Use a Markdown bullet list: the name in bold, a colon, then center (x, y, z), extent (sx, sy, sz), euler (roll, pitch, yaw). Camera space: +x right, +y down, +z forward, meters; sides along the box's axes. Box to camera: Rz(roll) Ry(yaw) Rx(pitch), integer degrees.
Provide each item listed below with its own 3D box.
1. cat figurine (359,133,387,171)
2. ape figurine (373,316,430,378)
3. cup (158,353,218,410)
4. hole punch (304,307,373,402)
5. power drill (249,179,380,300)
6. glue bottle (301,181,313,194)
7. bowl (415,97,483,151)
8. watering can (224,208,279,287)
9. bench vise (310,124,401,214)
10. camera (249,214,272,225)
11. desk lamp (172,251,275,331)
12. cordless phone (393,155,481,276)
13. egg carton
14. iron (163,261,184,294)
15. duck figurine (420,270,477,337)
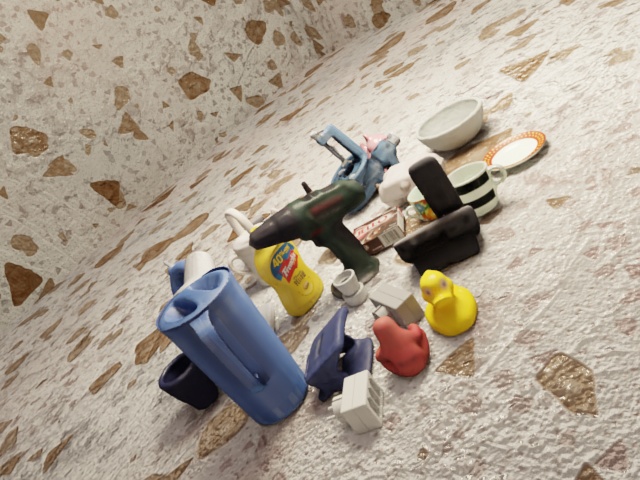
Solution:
- **cat figurine**: center (0.142, -0.228, 1.457), extent (0.067, 0.118, 0.127), euler (-41, 23, -13)
- **ape figurine**: center (0.107, 0.143, 0.803), extent (0.077, 0.092, 0.076), euler (-30, 23, 12)
- **cup**: center (-0.227, 0.255, 1.052), extent (0.091, 0.095, 0.118), euler (-21, 26, 31)
- **hole punch**: center (0.018, 0.172, 0.873), extent (0.101, 0.091, 0.108), euler (-26, 24, 21)
- **power drill**: center (0.010, 0.004, 1.064), extent (0.230, 0.209, 0.075), euler (-40, 23, -12)
- **glue bottle**: center (0.010, -0.055, 1.228), extent (0.037, 0.173, 0.078), euler (-33, 23, 6)
- **bowl**: center (0.311, -0.256, 1.329), extent (0.167, 0.075, 0.167), euler (-30, 23, 14)
- **watering can**: center (-0.145, -0.001, 1.313), extent (0.100, 0.194, 0.173), euler (-12, 32, 44)
- **bench vise**: center (0.082, -0.198, 1.348), extent (0.208, 0.220, 0.121), euler (-45, 24, -22)
- **camera**: center (-0.125, -0.021, 1.447), extent (0.137, 0.101, 0.142), euler (-40, 23, -12)
- **desk lamp**: center (-0.187, 0.131, 1.083), extent (0.118, 0.214, 0.203), euler (-32, 23, 9)
- **cordless phone**: center (0.174, -0.044, 0.956), extent (0.147, 0.185, 0.094), euler (-30, 23, 13)
- **egg carton**: center (0.199, -0.128, 1.241), extent (0.150, 0.069, 0.107), euler (-21, 26, 31)
- **iron**: center (-0.284, 0.100, 1.378), extent (0.257, 0.142, 0.119), euler (-6, 36, 50)
- **duck figurine**: center (0.177, 0.080, 0.838), extent (0.077, 0.086, 0.104), euler (-31, 23, 11)
